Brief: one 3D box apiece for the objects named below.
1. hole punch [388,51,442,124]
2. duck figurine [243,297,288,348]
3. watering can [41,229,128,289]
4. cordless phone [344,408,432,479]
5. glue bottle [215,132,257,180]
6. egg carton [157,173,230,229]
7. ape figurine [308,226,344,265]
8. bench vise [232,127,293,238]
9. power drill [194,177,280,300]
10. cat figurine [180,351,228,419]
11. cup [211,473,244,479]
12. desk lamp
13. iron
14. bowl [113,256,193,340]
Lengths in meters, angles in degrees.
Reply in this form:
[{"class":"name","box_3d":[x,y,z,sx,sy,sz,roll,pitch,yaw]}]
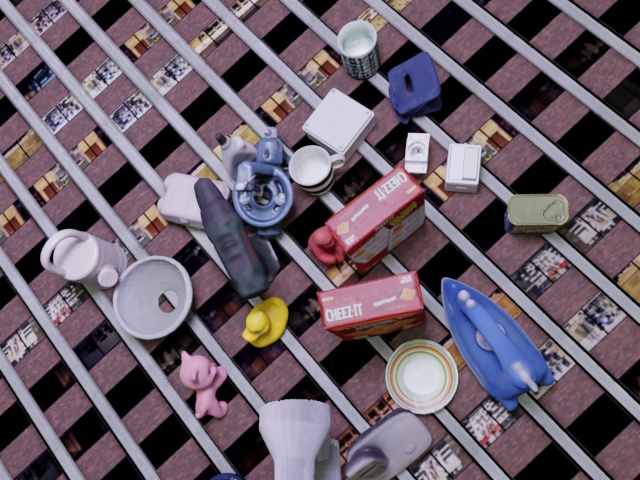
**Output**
[{"class":"hole punch","box_3d":[0.187,-0.304,1.144,0.101,0.091,0.108,-15,74,8]},{"class":"duck figurine","box_3d":[-0.109,0.154,1.095,0.077,0.086,0.104,34,85,17]},{"class":"watering can","box_3d":[-0.469,0.036,1.139,0.172,0.194,0.101,8,78,13]},{"class":"cordless phone","box_3d":[0.109,0.350,0.952,0.147,0.185,0.094,-41,72,0]},{"class":"glue bottle","box_3d":[-0.171,-0.175,1.141,0.078,0.173,0.037,-39,72,0]},{"class":"egg carton","box_3d":[-0.263,-0.080,1.191,0.150,0.069,0.107,11,79,14]},{"class":"ape figurine","box_3d":[0.010,0.004,1.104,0.076,0.092,0.078,21,82,16]},{"class":"bench vise","box_3d":[-0.122,-0.124,1.094,0.121,0.220,0.207,-16,74,8]},{"class":"power drill","box_3d":[-0.150,0.009,1.074,0.075,0.209,0.229,-29,73,4]},{"class":"cat figurine","box_3d":[-0.223,0.272,1.072,0.067,0.118,0.128,-8,75,10]},{"class":"cup","box_3d":[-0.142,0.460,1.022,0.117,0.095,0.092,-1,76,11]},{"class":"desk lamp","box_3d":[-0.027,0.369,0.959,0.117,0.214,0.203,-7,75,10]},{"class":"iron","box_3d":[0.288,0.160,0.985,0.118,0.141,0.258,-35,73,1]},{"class":"bowl","box_3d":[-0.322,0.119,1.152,0.167,0.075,0.167,-3,76,11]}]
